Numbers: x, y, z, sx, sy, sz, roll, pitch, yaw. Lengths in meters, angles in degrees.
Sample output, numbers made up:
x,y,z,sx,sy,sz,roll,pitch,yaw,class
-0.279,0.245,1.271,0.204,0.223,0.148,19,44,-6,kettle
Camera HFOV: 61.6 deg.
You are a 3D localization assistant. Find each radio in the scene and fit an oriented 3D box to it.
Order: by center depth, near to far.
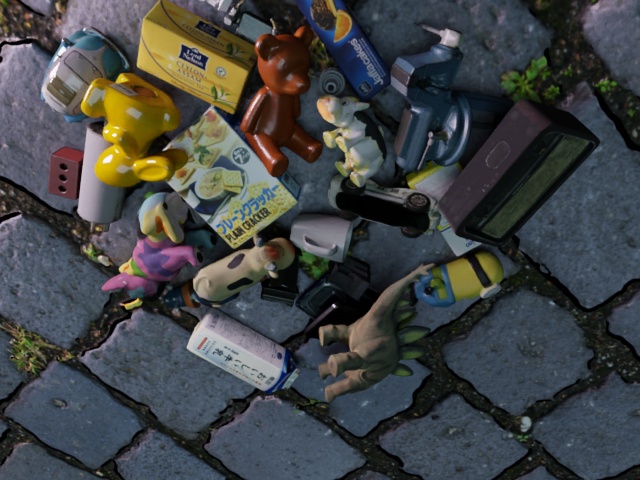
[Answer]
x,y,z,sx,sy,sz,roll,pitch,yaw,class
0.297,-0.098,0.830,0.131,0.073,0.229,9,129,-33,radio

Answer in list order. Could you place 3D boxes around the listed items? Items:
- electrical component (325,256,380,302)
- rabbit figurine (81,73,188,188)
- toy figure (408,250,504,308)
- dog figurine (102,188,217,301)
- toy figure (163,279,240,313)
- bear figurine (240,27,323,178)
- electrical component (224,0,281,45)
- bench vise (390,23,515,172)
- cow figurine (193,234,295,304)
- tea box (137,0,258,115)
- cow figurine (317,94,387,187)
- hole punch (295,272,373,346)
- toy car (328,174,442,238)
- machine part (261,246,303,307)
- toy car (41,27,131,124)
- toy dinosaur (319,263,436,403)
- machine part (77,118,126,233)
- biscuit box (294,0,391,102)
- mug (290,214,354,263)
x,y,z,sx,sy,sz,roll,pitch,yaw,class
0.071,0.075,1.022,0.119,0.075,0.047,29,117,-6,electrical component
-0.291,-0.155,0.850,0.162,0.122,0.173,28,113,-8,rabbit figurine
0.253,0.076,1.007,0.180,0.082,0.089,-12,115,13,toy figure
-0.321,0.020,1.004,0.219,0.108,0.191,-22,115,18,dog figurine
-0.237,0.107,1.069,0.155,0.064,0.057,-11,154,14,toy figure
-0.049,-0.216,0.834,0.132,0.120,0.195,47,138,18,bear figurine
-0.108,-0.324,0.840,0.102,0.045,0.078,31,114,-12,electrical component
0.218,-0.210,0.844,0.240,0.129,0.223,2,110,-21,bench vise
-0.137,0.050,0.970,0.195,0.127,0.085,-24,86,0,cow figurine
-0.189,-0.283,0.837,0.170,0.068,0.098,25,143,-7,tea box
0.059,-0.176,0.868,0.098,0.068,0.167,-38,136,-12,cow figurine
0.026,0.136,1.062,0.115,0.092,0.142,25,118,-42,hole punch
0.111,-0.061,0.934,0.202,0.056,0.073,16,134,13,toy car
-0.072,0.068,1.049,0.084,0.039,0.138,18,119,0,machine part
-0.394,-0.256,0.864,0.161,0.103,0.109,-39,108,19,toy car
0.101,0.192,1.005,0.199,0.105,0.470,-11,146,-13,toy dinosaur
-0.380,-0.117,0.950,0.079,0.079,0.243,17,118,-5,machine part
0.036,-0.314,0.827,0.063,0.059,0.202,-32,112,18,biscuit box
-0.002,-0.003,0.973,0.107,0.109,0.080,13,122,11,mug
